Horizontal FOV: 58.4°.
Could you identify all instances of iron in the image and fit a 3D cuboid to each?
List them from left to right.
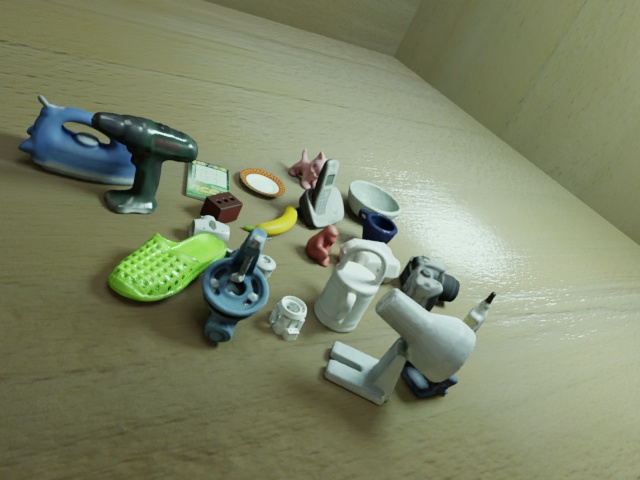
[{"bbox_3d":[-0.494,-0.213,1.235,0.259,0.141,0.118,14,32,-23],"label":"iron"}]

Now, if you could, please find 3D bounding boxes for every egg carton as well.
[{"bbox_3d":[0.121,0.053,1.400,0.151,0.069,0.107,8,35,-31],"label":"egg carton"}]

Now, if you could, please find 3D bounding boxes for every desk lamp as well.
[{"bbox_3d":[0.144,0.198,1.041,0.203,0.213,0.118,26,29,-3],"label":"desk lamp"}]

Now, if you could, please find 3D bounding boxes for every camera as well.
[{"bbox_3d":[0.281,0.108,1.414,0.137,0.100,0.143,21,30,-12],"label":"camera"}]

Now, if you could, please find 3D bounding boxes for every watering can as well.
[{"bbox_3d":[0.069,0.084,1.179,0.101,0.194,0.172,14,32,-23],"label":"watering can"}]

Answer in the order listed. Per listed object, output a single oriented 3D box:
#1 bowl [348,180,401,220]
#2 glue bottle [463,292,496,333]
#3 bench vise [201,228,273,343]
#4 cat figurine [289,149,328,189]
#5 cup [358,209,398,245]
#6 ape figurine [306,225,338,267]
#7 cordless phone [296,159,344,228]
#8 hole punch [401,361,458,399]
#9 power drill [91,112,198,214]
[{"bbox_3d":[0.145,-0.096,1.651,0.168,0.074,0.167,21,30,-12],"label":"bowl"},{"bbox_3d":[0.340,0.181,1.274,0.037,0.173,0.078,39,31,20],"label":"glue bottle"},{"bbox_3d":[-0.150,0.046,1.029,0.122,0.219,0.207,12,33,-25],"label":"bench vise"},{"bbox_3d":[-0.017,-0.211,1.655,0.067,0.117,0.127,-8,45,-46],"label":"cat figurine"},{"bbox_3d":[0.133,-0.018,1.496,0.117,0.095,0.092,39,31,19],"label":"cup"},{"bbox_3d":[0.013,0.005,1.362,0.076,0.092,0.078,38,31,18],"label":"ape figurine"},{"bbox_3d":[0.026,-0.128,1.489,0.094,0.185,0.148,39,31,20],"label":"cordless phone"},{"bbox_3d":[0.222,0.249,1.150,0.101,0.091,0.108,3,37,-37],"label":"hole punch"},{"bbox_3d":[-0.372,-0.157,1.179,0.230,0.208,0.075,-3,41,-43],"label":"power drill"}]
